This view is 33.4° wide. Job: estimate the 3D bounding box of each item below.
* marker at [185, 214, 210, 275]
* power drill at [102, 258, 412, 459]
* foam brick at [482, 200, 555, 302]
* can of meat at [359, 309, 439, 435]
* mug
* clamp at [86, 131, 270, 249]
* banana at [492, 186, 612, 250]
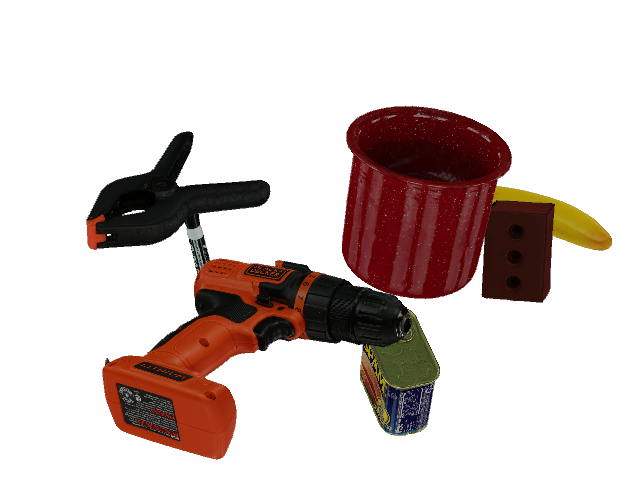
[{"bbox_3d":[-0.136,0.011,1.203,0.020,0.121,0.020,-8,29,4],"label":"marker"},{"bbox_3d":[-0.049,0.079,0.771,0.185,0.057,0.187,8,29,31],"label":"power drill"},{"bbox_3d":[0.167,0.009,0.901,0.053,0.078,0.051,4,15,18],"label":"foam brick"},{"bbox_3d":[0.076,0.132,1.069,0.057,0.084,0.102,-10,45,-13],"label":"can of meat"},{"bbox_3d":[0.062,-0.026,0.624,0.093,0.081,0.117,22,36,22],"label":"mug"},{"bbox_3d":[-0.145,-0.046,0.966,0.171,0.039,0.120,-22,42,-32],"label":"clamp"},{"bbox_3d":[0.206,-0.025,1.101,0.198,0.037,0.069,11,38,22],"label":"banana"}]
